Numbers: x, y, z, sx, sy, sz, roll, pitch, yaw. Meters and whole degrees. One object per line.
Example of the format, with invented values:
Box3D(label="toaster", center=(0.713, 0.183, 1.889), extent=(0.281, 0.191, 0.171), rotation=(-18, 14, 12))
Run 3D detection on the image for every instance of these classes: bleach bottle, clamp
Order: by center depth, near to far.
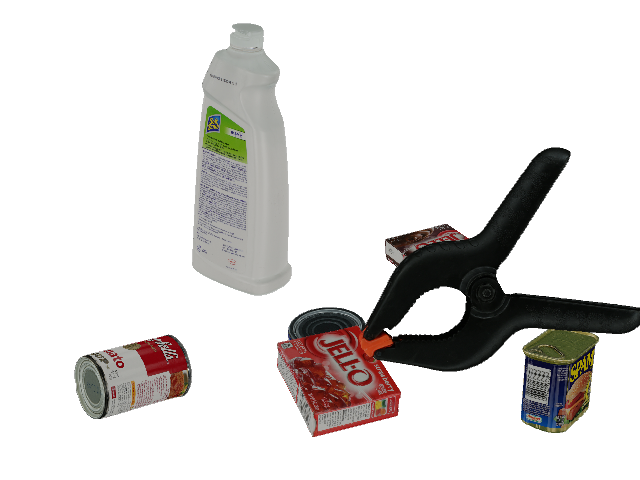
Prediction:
Box3D(label="clamp", center=(0.109, 0.036, 0.649), extent=(0.171, 0.120, 0.039), rotation=(-34, -6, 5))
Box3D(label="bleach bottle", center=(-0.070, -0.079, 1.022), extent=(0.103, 0.251, 0.067), rotation=(20, 28, 28))

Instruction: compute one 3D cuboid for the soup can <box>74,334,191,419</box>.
Box3D(label="soup can", center=(-0.195, 0.141, 1.108), extent=(0.102, 0.068, 0.069), rotation=(-11, 7, -39))

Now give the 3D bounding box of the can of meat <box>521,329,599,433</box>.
Box3D(label="can of meat", center=(0.254, 0.148, 1.141), extent=(0.058, 0.084, 0.101), rotation=(12, 18, 32))

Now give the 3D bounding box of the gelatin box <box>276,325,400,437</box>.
Box3D(label="gelatin box", center=(0.013, 0.110, 0.851), extent=(0.073, 0.030, 0.089), rotation=(-10, 37, -18))

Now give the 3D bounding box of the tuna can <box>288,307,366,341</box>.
Box3D(label="tuna can", center=(0.008, 0.106, 1.135), extent=(0.086, 0.034, 0.086), rotation=(-2, 28, 1))

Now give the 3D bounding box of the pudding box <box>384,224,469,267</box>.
Box3D(label="pudding box", center=(0.166, 0.017, 1.601), extent=(0.113, 0.039, 0.090), rotation=(-16, 26, -20))
